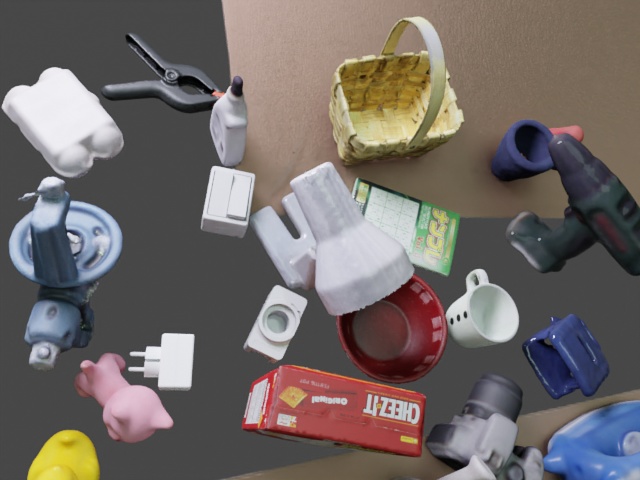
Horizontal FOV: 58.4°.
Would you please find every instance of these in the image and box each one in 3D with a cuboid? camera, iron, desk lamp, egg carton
[{"bbox_3d":[0.241,0.261,0.774,0.143,0.100,0.137,33,67,-2],"label":"camera"},{"bbox_3d":[0.444,0.289,0.796,0.259,0.141,0.118,-24,79,-21],"label":"iron"},{"bbox_3d":[0.007,0.003,0.736,0.118,0.213,0.203,-31,82,-22],"label":"desk lamp"},{"bbox_3d":[-0.343,-0.158,0.774,0.107,0.069,0.150,-41,86,-23],"label":"egg carton"}]

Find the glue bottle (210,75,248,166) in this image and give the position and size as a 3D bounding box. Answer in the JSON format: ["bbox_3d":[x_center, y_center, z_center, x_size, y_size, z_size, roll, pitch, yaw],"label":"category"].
[{"bbox_3d":[-0.120,-0.169,0.781,0.037,0.173,0.078,-14,76,-18],"label":"glue bottle"}]

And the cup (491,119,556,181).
[{"bbox_3d":[0.335,-0.131,0.932,0.118,0.095,0.092,22,68,-7],"label":"cup"}]

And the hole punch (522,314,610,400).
[{"bbox_3d":[0.374,0.167,0.845,0.101,0.091,0.108,-27,80,-21],"label":"hole punch"}]

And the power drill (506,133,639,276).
[{"bbox_3d":[0.373,-0.031,0.848,0.229,0.208,0.076,44,67,3],"label":"power drill"}]

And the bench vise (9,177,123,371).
[{"bbox_3d":[-0.282,0.033,0.645,0.122,0.219,0.207,-10,75,-17],"label":"bench vise"}]

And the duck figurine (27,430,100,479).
[{"bbox_3d":[-0.290,0.267,0.638,0.077,0.086,0.104,7,70,-12],"label":"duck figurine"}]

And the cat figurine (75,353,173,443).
[{"bbox_3d":[-0.231,0.186,0.663,0.128,0.117,0.067,46,67,3],"label":"cat figurine"}]

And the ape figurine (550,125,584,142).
[{"bbox_3d":[0.403,-0.161,0.962,0.078,0.092,0.076,18,68,-8],"label":"ape figurine"}]

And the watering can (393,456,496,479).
[{"bbox_3d":[0.138,0.330,0.672,0.101,0.194,0.173,25,68,-5],"label":"watering can"}]
